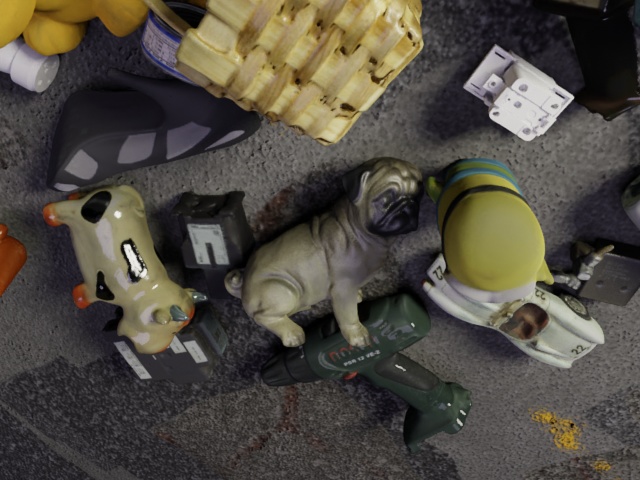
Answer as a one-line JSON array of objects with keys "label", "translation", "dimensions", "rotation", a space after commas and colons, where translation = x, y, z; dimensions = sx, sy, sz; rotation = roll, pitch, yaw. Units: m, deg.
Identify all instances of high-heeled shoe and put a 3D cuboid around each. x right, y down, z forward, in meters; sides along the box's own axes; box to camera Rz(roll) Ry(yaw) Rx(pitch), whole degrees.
[{"label": "high-heeled shoe", "translation": [-0.177, -0.096, 0.542], "dimensions": [0.145, 0.086, 0.249], "rotation": [14, 154, -37]}]

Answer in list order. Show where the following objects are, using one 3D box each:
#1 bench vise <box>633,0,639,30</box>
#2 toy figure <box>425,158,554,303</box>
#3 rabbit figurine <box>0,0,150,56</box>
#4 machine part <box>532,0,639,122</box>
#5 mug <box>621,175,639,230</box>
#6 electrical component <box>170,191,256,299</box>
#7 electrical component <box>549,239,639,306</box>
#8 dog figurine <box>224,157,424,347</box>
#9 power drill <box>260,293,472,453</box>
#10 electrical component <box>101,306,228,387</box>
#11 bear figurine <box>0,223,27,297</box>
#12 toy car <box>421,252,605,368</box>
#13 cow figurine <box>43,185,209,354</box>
[{"label": "bench vise", "translation": [0.298, -0.161, 0.335], "dimensions": [0.241, 0.129, 0.223], "rotation": [-8, 117, -4]}, {"label": "toy figure", "translation": [0.132, -0.021, 0.446], "dimensions": [0.082, 0.180, 0.089], "rotation": [-18, 117, 20]}, {"label": "rabbit figurine", "translation": [-0.214, -0.203, 0.390], "dimensions": [0.122, 0.173, 0.162], "rotation": [4, 130, 13]}, {"label": "machine part", "translation": [0.207, -0.155, 0.406], "dimensions": [0.039, 0.084, 0.138], "rotation": [-41, 123, -2]}, {"label": "mug", "translation": [0.330, -0.027, 0.463], "dimensions": [0.107, 0.081, 0.109], "rotation": [30, 131, 1]}, {"label": "electrical component", "translation": [-0.112, 0.007, 0.596], "dimensions": [0.075, 0.048, 0.119], "rotation": [-2, 125, 13]}, {"label": "electrical component", "translation": [0.292, 0.033, 0.534], "dimensions": [0.102, 0.045, 0.078], "rotation": [18, 125, -1]}, {"label": "dog figurine", "translation": [0.000, -0.003, 0.533], "dimensions": [0.172, 0.121, 0.190], "rotation": [2, 122, -16]}, {"label": "power drill", "translation": [0.067, 0.170, 0.666], "dimensions": [0.207, 0.086, 0.232], "rotation": [45, 119, -11]}, {"label": "electrical component", "translation": [-0.191, 0.130, 0.695], "dimensions": [0.134, 0.058, 0.114], "rotation": [-11, 124, 18]}, {"label": "bear figurine", "translation": [-0.445, -0.005, 0.610], "dimensions": [0.120, 0.132, 0.195], "rotation": [-34, 119, 22]}, {"label": "toy car", "translation": [0.204, 0.071, 0.572], "dimensions": [0.202, 0.056, 0.073], "rotation": [27, 126, -9]}, {"label": "cow figurine", "translation": [-0.206, 0.034, 0.594], "dimensions": [0.127, 0.085, 0.194], "rotation": [-11, 102, 15]}]
